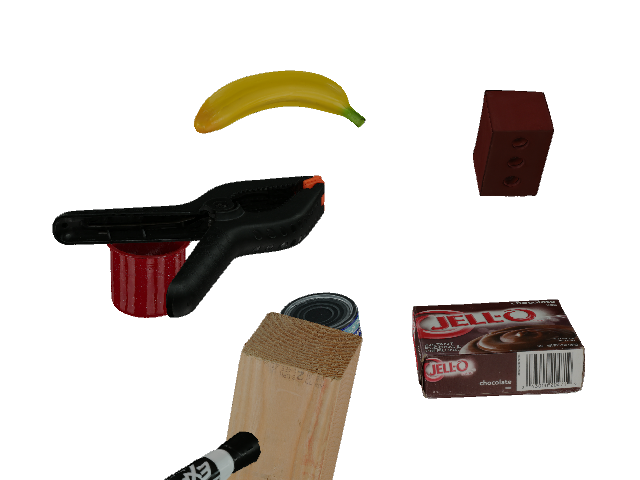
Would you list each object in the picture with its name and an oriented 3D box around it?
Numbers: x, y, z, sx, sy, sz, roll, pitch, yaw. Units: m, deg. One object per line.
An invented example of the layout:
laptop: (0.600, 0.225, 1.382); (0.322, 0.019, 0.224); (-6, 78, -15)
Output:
wood block: (-0.032, 0.181, 0.951); (0.090, 0.206, 0.090); (15, 23, 9)
marker: (-0.069, 0.126, 0.546); (0.020, 0.020, 0.120); (0, 13, 32)
banana: (-0.047, -0.145, 1.102); (0.197, 0.037, 0.070); (-7, 48, -29)
foam brick: (0.164, -0.083, 0.915); (0.053, 0.051, 0.078); (0, -43, -2)
mug: (-0.200, 0.028, 1.192); (0.093, 0.081, 0.117); (-19, 35, -39)
tuna can: (0.000, 0.089, 1.125); (0.086, 0.034, 0.086); (-6, 27, 3)
clamp: (-0.085, -0.013, 0.809); (0.165, 0.036, 0.209); (23, 34, 36)
pudding box: (0.124, 0.076, 0.767); (0.113, 0.039, 0.090); (-1, 20, 1)
